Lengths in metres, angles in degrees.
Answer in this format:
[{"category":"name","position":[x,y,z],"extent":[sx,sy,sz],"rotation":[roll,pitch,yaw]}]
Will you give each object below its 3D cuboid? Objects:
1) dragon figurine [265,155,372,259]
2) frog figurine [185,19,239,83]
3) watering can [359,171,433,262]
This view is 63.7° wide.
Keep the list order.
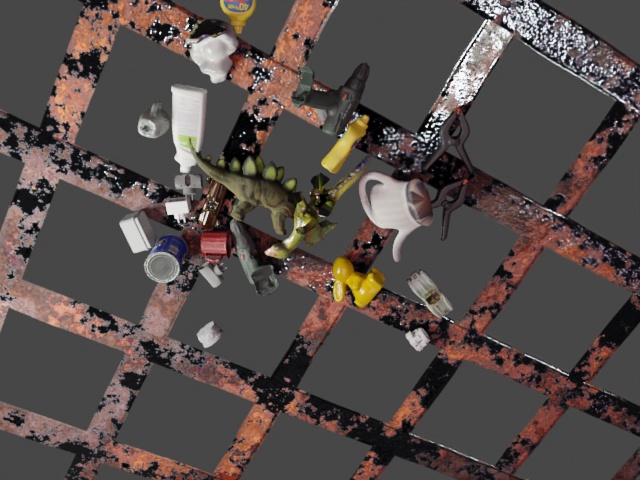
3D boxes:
[{"category":"dragon figurine","position":[0.005,-0.079,1.564],"extent":[0.413,0.238,0.123],"rotation":[-36,70,-13]},{"category":"frog figurine","position":[-0.288,-0.524,1.428],"extent":[0.137,0.125,0.156],"rotation":[-27,147,-2]},{"category":"watering can","position":[0.250,-0.072,1.594],"extent":[0.223,0.106,0.342],"rotation":[-4,125,42]}]
